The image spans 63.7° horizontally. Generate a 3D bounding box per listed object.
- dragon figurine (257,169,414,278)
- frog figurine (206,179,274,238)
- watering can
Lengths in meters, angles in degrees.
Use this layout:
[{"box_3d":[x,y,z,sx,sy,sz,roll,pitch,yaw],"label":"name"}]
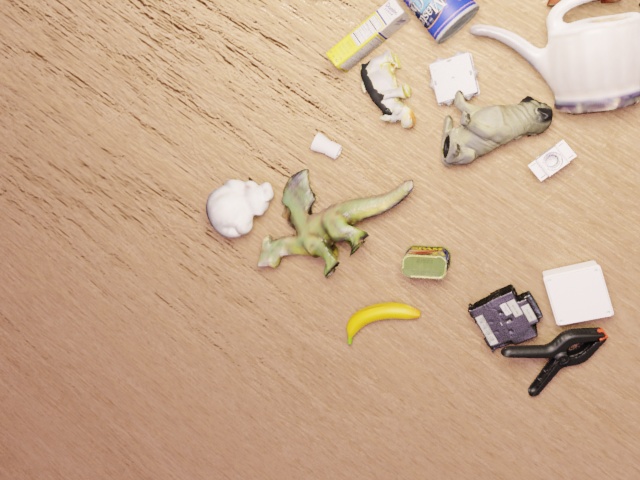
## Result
[{"box_3d":[0.004,-0.060,1.187,0.245,0.123,0.405,47,109,13],"label":"dragon figurine"},{"box_3d":[-0.188,-0.080,1.234,0.158,0.122,0.139,-13,77,32],"label":"frog figurine"},{"box_3d":[0.468,-0.343,0.965,0.347,0.106,0.221,0,115,31],"label":"watering can"}]
